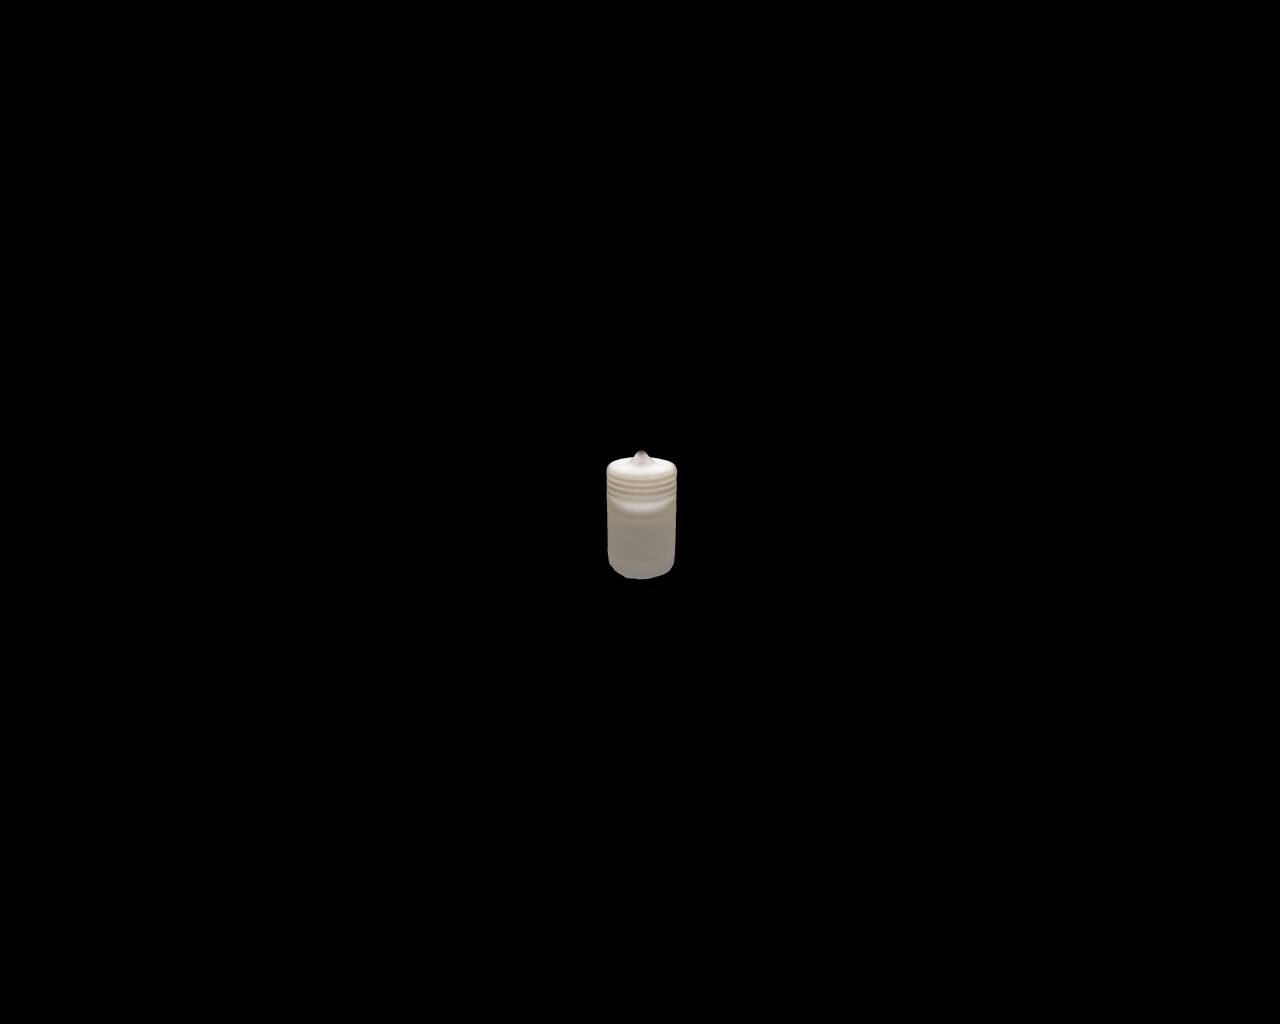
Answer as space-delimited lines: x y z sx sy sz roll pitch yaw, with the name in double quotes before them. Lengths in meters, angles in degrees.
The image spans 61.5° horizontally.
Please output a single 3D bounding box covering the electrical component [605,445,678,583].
"electrical component" 0.001 -0.003 0.650 0.043 0.080 0.043 0 32 0
